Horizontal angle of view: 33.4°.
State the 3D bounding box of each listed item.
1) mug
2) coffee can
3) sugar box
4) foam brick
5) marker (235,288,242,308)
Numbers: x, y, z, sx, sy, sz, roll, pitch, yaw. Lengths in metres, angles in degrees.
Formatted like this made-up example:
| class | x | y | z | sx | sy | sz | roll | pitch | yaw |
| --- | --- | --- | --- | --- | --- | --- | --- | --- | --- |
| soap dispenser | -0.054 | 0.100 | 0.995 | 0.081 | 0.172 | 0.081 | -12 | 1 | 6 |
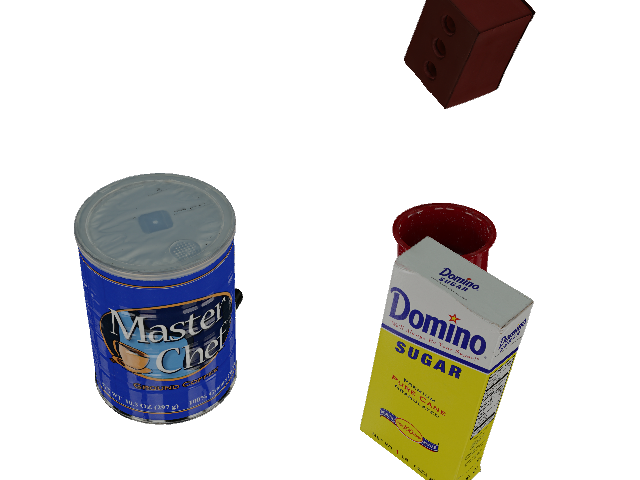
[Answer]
| class | x | y | z | sx | sy | sz | roll | pitch | yaw |
| --- | --- | --- | --- | --- | --- | --- | --- | --- | --- |
| mug | 0.114 | 0.030 | 0.964 | 0.093 | 0.081 | 0.117 | -10 | 35 | -14 |
| coffee can | -0.108 | 0.040 | 0.724 | 0.103 | 0.140 | 0.103 | 2 | 40 | -2 |
| sugar box | 0.085 | 0.093 | 0.764 | 0.093 | 0.176 | 0.048 | 33 | 47 | 28 |
| foam brick | 0.099 | -0.138 | 0.726 | 0.051 | 0.053 | 0.078 | -25 | -25 | -27 |
| marker | -0.094 | 0.077 | 1.011 | 0.020 | 0.020 | 0.121 | 0 | 23 | 10 |
